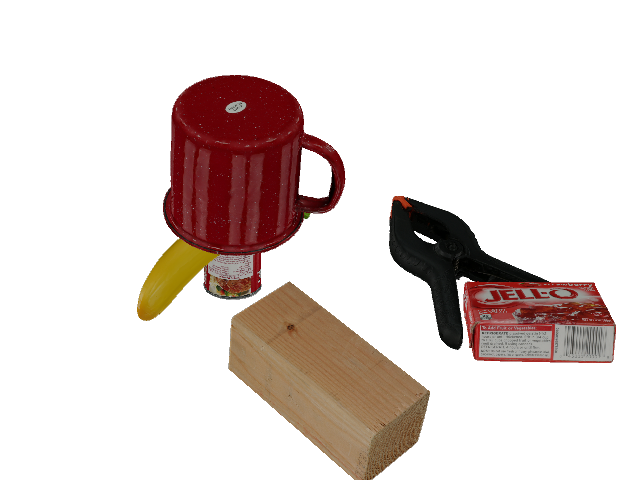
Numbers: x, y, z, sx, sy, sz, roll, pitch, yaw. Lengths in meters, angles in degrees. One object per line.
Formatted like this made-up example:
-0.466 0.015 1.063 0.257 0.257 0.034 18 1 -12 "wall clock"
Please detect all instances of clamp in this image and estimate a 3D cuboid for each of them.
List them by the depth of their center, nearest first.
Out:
0.124 0.019 0.932 0.120 0.039 0.171 -8 47 -26 "clamp"

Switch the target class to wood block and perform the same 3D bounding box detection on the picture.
0.005 0.148 1.132 0.090 0.090 0.206 -31 55 -34 "wood block"

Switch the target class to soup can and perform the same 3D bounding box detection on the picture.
-0.102 0.008 1.232 0.068 0.102 0.068 2 25 -1 "soup can"

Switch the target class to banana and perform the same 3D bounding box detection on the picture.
-0.103 0.010 1.023 0.198 0.069 0.037 -31 40 2 "banana"

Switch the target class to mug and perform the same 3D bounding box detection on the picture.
-0.042 -0.048 0.674 0.117 0.081 0.093 13 41 7 "mug"

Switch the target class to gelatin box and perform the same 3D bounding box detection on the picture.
0.139 0.051 0.690 0.089 0.030 0.073 1 18 4 "gelatin box"
